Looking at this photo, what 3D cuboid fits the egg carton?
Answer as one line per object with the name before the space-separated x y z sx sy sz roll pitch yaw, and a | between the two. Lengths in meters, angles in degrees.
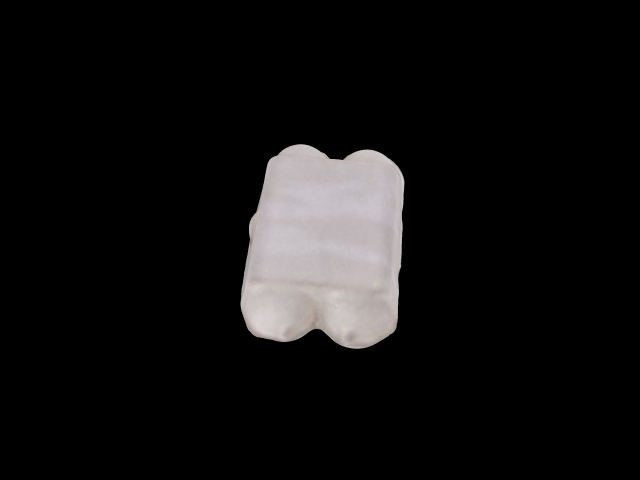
egg carton | 0.004 0.001 0.400 0.107 0.069 0.150 5 62 3
